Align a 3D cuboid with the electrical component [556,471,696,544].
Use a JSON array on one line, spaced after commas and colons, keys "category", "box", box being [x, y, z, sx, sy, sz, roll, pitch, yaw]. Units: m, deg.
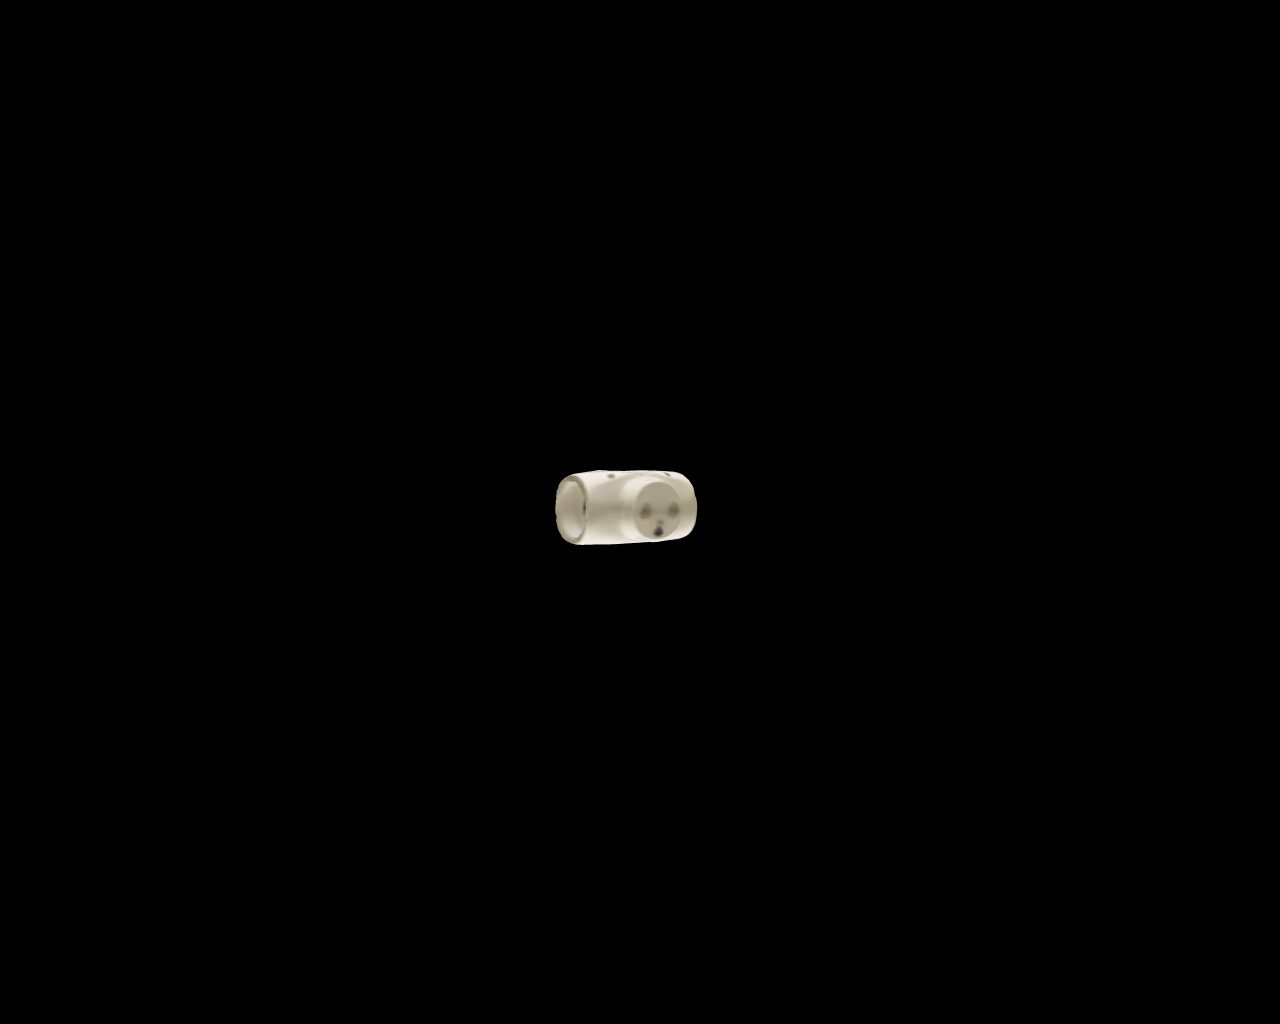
[{"category": "electrical component", "box": [0.001, -0.003, 0.650, 0.077, 0.043, 0.079, -2, 4, -31]}]
